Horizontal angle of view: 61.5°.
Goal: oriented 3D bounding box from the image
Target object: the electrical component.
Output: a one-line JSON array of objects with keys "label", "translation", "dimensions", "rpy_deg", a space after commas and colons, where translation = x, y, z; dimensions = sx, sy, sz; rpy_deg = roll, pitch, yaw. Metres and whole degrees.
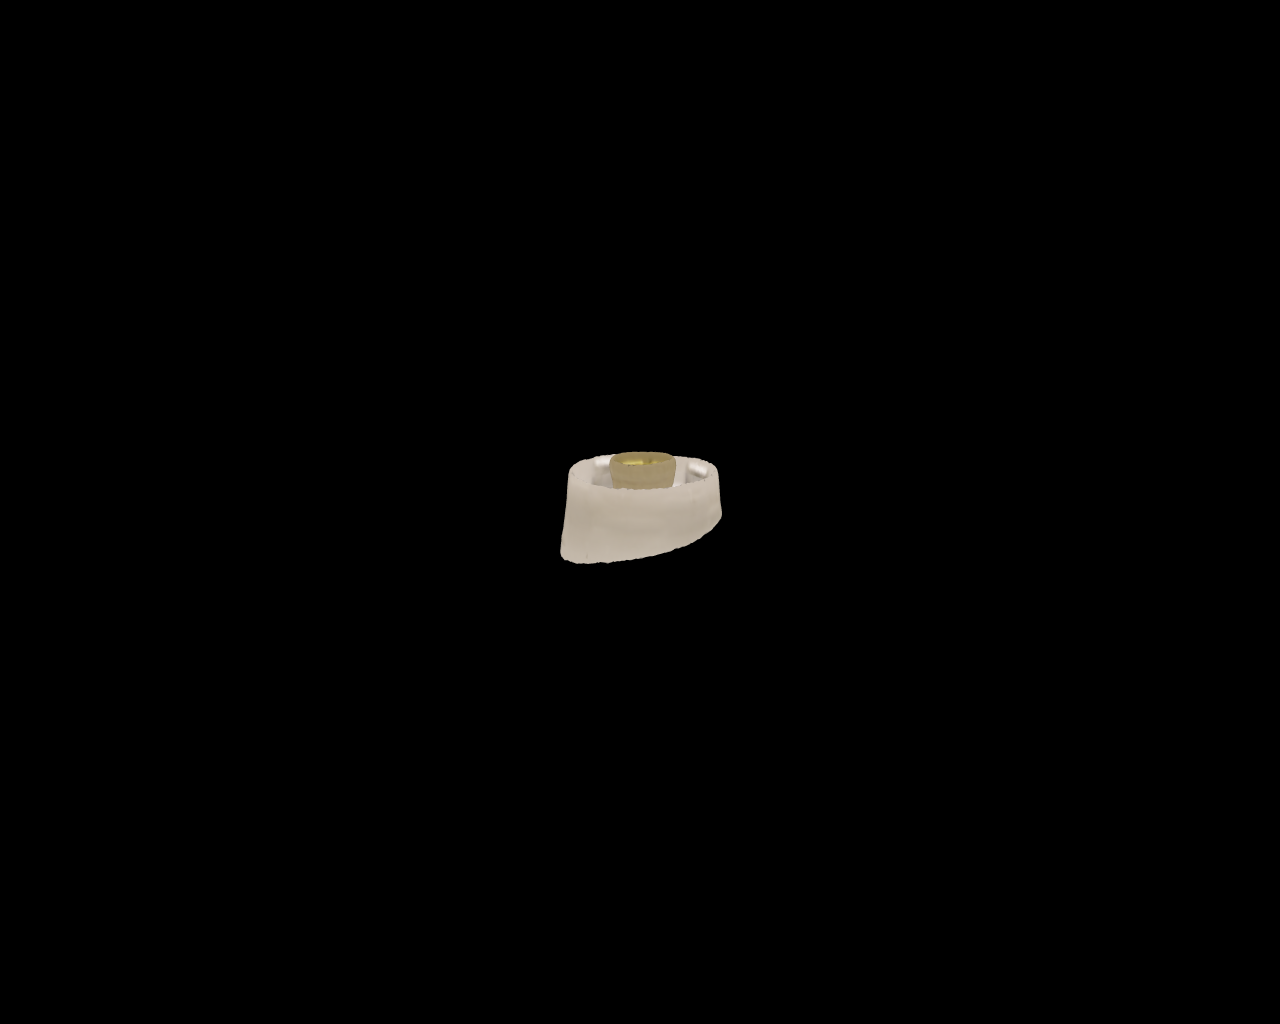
[{"label": "electrical component", "translation": [0.001, -0.003, 0.650], "dimensions": [0.099, 0.064, 0.099], "rpy_deg": [0, 16, 0]}]
